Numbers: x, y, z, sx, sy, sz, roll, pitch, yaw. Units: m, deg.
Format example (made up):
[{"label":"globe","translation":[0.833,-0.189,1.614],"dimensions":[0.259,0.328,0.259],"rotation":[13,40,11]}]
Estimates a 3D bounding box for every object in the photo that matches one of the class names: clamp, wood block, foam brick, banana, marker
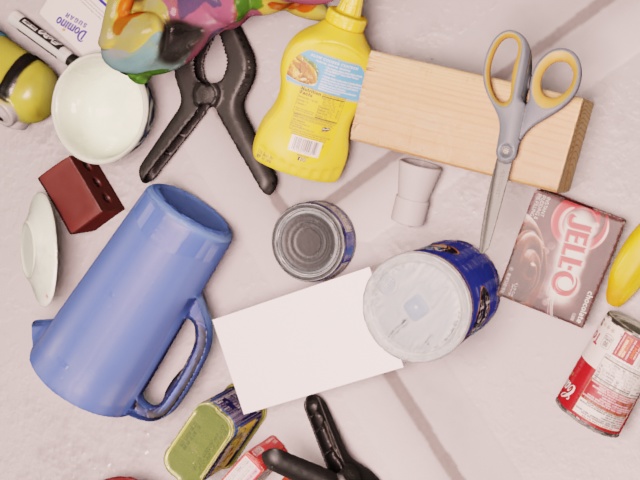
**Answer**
[{"label":"clamp","translation":[0.021,0.243,1.119],"dimensions":[0.171,0.120,0.039],"rotation":[45,131,-10]},{"label":"wood block","translation":[0.146,-0.114,1.031],"dimensions":[0.206,0.090,0.091],"rotation":[17,100,19]},{"label":"foam brick","translation":[-0.271,-0.053,1.216],"dimensions":[0.051,0.053,0.078],"rotation":[-34,84,20]},{"label":"banana","translation":[0.342,-0.010,0.992],"dimensions":[0.198,0.037,0.069],"rotation":[-31,82,21]},{"label":"marker","translation":[-0.312,-0.226,1.234],"dimensions":[0.121,0.020,0.020],"rotation":[37,106,14]},{"label":"clamp","translation":[-0.107,-0.149,1.152],"dimensions":[0.165,0.036,0.210],"rotation":[13,97,20]}]

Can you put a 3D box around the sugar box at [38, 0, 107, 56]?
[{"label":"sugar box","translation":[-0.226,-0.291,1.182],"dimensions":[0.093,0.048,0.176],"rotation":[44,111,11]}]

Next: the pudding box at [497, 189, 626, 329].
[{"label":"pudding box","translation":[0.234,0.017,1.035],"dimensions":[0.090,0.039,0.113],"rotation":[22,102,18]}]

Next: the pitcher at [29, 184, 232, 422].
[{"label":"pitcher","translation":[-0.192,0.070,1.161],"dimensions":[0.243,0.149,0.145],"rotation":[-55,35,13]}]

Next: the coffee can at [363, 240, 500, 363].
[{"label":"coffee can","translation":[0.111,0.056,1.031],"dimensions":[0.103,0.140,0.103],"rotation":[2,95,21]}]

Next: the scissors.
[{"label":"scissors","translation":[0.188,-0.088,0.960],"dimensions":[0.096,0.016,0.202],"rotation":[-1,94,20]}]

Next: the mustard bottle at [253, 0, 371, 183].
[{"label":"mustard bottle","translation":[0.004,-0.157,1.073],"dimensions":[0.096,0.058,0.192],"rotation":[17,115,-9]}]

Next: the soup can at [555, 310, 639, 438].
[{"label":"soup can","translation":[0.278,0.127,1.013],"dimensions":[0.068,0.068,0.102],"rotation":[31,104,16]}]

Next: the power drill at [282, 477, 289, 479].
[{"label":"power drill","translation":[-0.055,0.347,1.143],"dimensions":[0.184,0.057,0.188],"rotation":[29,107,-8]}]

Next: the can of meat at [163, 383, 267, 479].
[{"label":"can of meat","translation":[-0.115,0.213,1.162],"dimensions":[0.057,0.083,0.102],"rotation":[37,107,13]}]

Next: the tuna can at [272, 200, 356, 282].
[{"label":"tuna can","translation":[-0.007,0.001,1.129],"dimensions":[0.086,0.033,0.086],"rotation":[2,95,21]}]

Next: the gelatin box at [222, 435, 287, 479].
[{"label":"gelatin box","translation":[-0.082,0.258,1.160],"dimensions":[0.030,0.073,0.089],"rotation":[43,107,12]}]

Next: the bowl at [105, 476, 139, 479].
[{"label":"bowl","translation":[-0.206,0.343,1.224],"dimensions":[0.162,0.055,0.162],"rotation":[2,96,21]}]
